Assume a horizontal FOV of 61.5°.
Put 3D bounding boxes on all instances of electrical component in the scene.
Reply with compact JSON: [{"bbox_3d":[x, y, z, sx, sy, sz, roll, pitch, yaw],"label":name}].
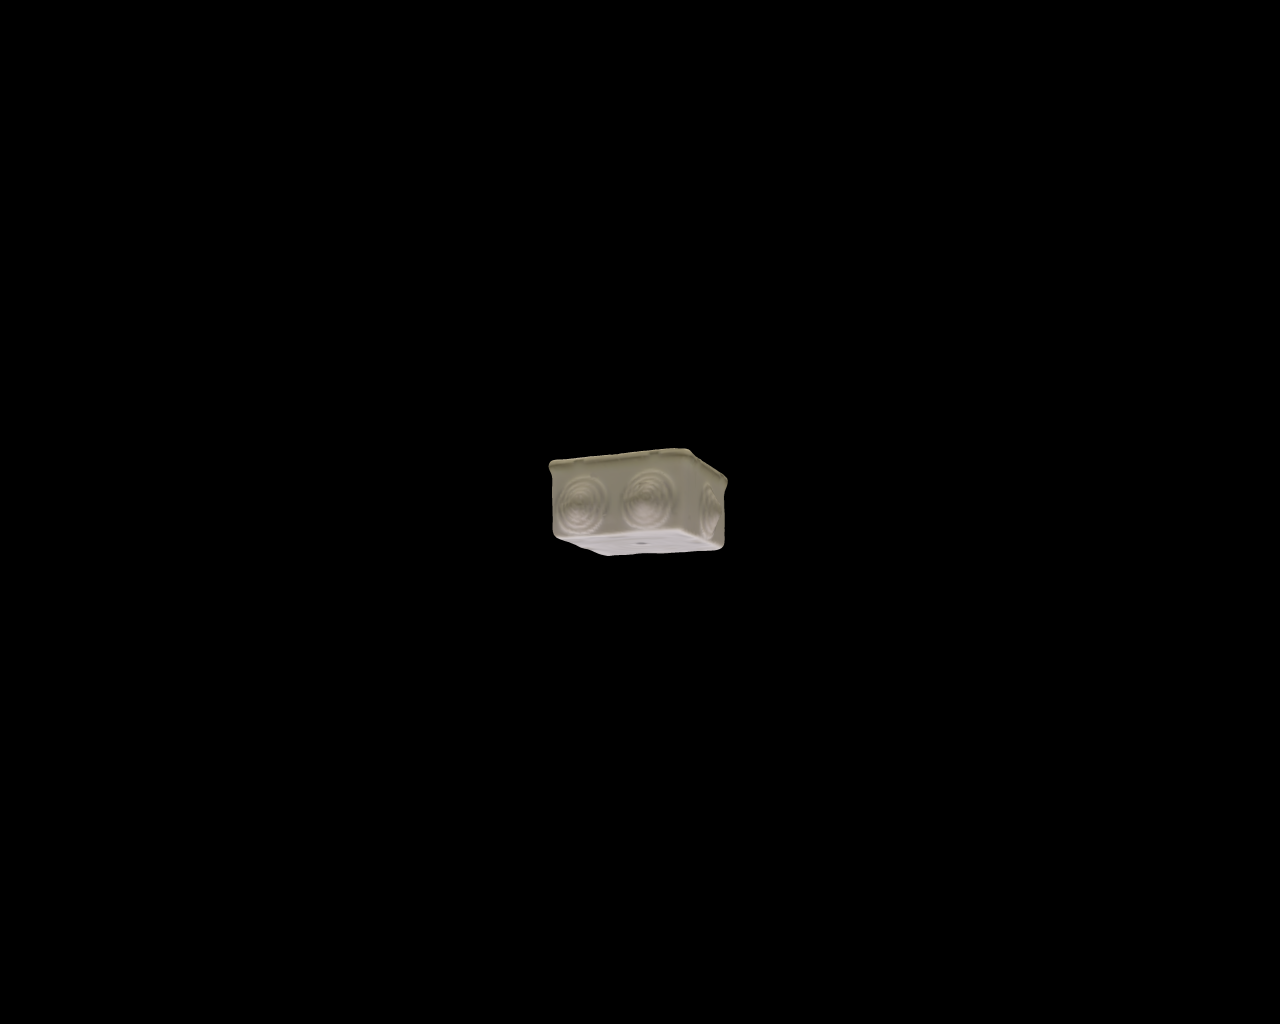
[{"bbox_3d":[0.001,-0.003,0.650,0.100,0.048,0.099,-4,-11,20],"label":"electrical component"}]
